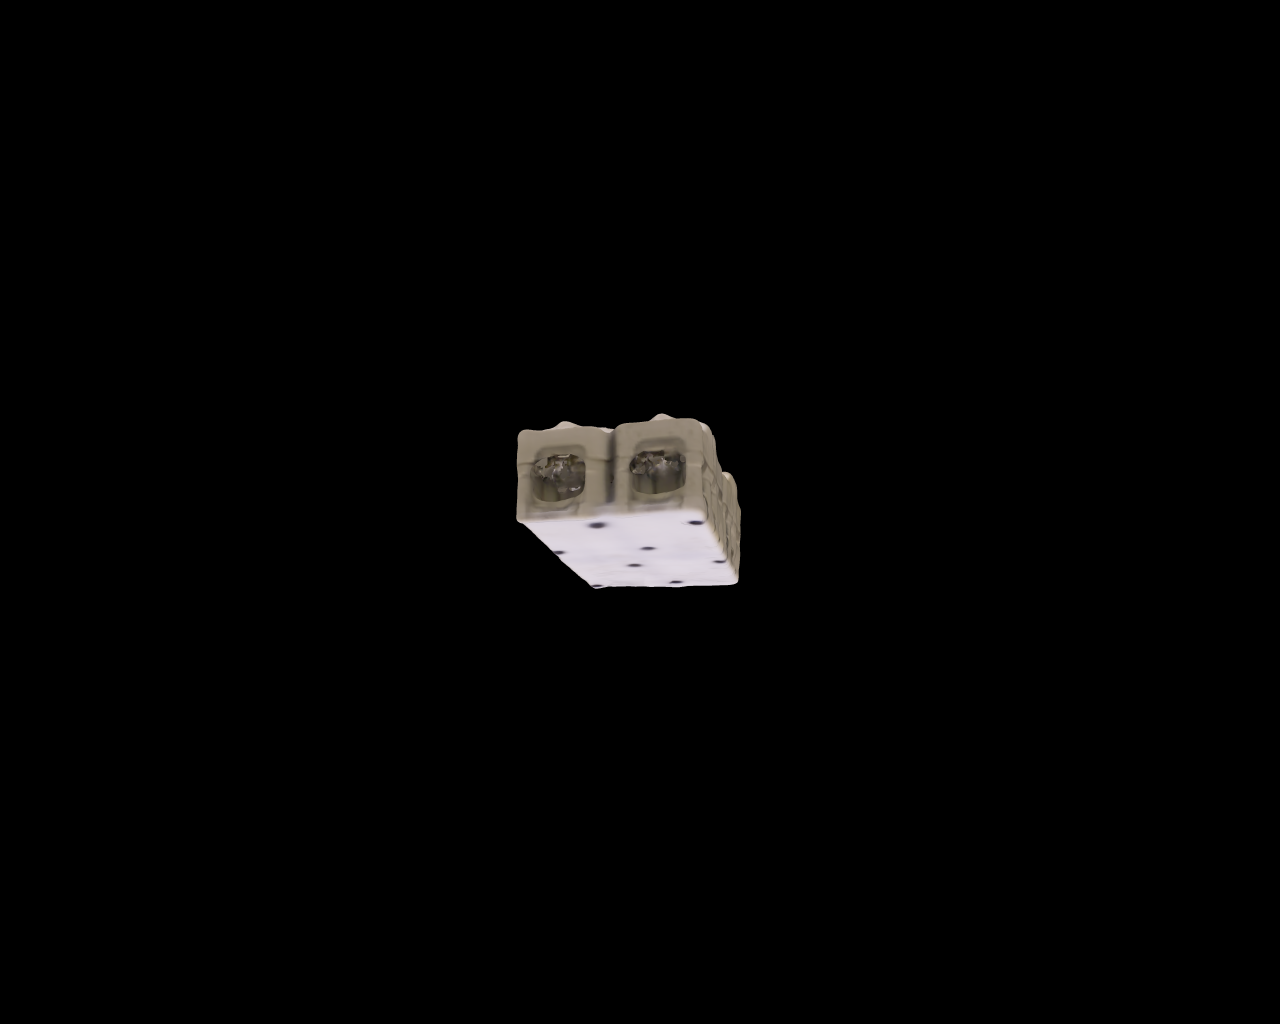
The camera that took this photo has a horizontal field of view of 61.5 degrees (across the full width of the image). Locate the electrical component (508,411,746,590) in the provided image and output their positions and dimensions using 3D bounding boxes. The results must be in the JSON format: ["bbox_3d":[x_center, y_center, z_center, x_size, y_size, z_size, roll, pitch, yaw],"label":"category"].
[{"bbox_3d":[0.001,-0.003,0.650,0.105,0.060,0.186,-3,-16,11],"label":"electrical component"}]
